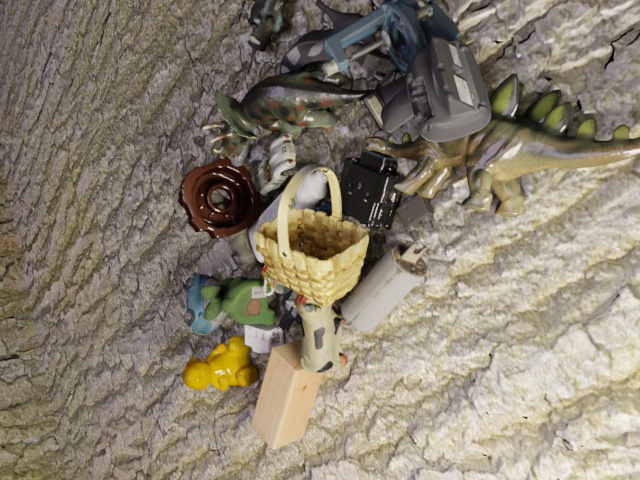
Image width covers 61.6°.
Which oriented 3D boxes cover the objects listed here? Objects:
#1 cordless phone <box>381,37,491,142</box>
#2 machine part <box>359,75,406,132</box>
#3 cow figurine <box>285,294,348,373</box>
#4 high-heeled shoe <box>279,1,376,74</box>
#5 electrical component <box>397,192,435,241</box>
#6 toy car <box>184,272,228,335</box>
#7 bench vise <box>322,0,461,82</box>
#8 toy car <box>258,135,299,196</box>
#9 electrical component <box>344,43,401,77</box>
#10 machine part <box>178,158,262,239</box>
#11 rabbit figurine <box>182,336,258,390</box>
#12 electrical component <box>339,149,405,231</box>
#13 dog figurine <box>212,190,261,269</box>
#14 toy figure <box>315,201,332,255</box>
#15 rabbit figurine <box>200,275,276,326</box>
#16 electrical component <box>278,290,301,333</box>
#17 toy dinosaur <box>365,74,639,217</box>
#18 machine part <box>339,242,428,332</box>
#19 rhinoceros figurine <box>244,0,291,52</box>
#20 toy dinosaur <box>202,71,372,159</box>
[{"bbox_3d":[0.153,-0.193,0.800,0.184,0.089,0.146,-37,56,51],"label":"cordless phone"},{"bbox_3d":[0.140,-0.247,0.928,0.139,0.039,0.084,-28,99,38],"label":"machine part"},{"bbox_3d":[-0.005,0.167,1.060,0.086,0.127,0.194,13,105,41],"label":"cow figurine"},{"bbox_3d":[0.013,-0.355,1.062,0.145,0.086,0.248,40,146,1],"label":"high-heeled shoe"},{"bbox_3d":[0.165,-0.049,0.942,0.063,0.021,0.094,-35,69,42],"label":"electrical component"},{"bbox_3d":[-0.279,0.159,1.369,0.103,0.109,0.161,-11,73,23],"label":"toy car"},{"bbox_3d":[0.099,-0.340,0.847,0.223,0.241,0.129,59,174,5],"label":"bench vise"},{"bbox_3d":[-0.092,-0.153,1.136,0.201,0.056,0.073,139,124,-66],"label":"toy car"},{"bbox_3d":[0.085,-0.316,0.953,0.078,0.102,0.045,57,133,39],"label":"electrical component"},{"bbox_3d":[-0.218,-0.088,1.174,0.056,0.179,0.179,166,97,-65],"label":"machine part"},{"bbox_3d":[-0.263,0.310,1.304,0.162,0.173,0.122,-18,85,41],"label":"rabbit figurine"},{"bbox_3d":[0.092,-0.097,0.989,0.115,0.058,0.134,28,113,39],"label":"electrical component"},{"bbox_3d":[-0.218,-0.026,1.237,0.121,0.172,0.190,-45,55,48],"label":"dog figurine"},{"bbox_3d":[0.000,-0.003,1.090,0.064,0.058,0.154,12,101,33],"label":"toy figure"},{"bbox_3d":[-0.197,0.140,1.256,0.170,0.159,0.121,15,115,60],"label":"rabbit figurine"},{"bbox_3d":[-0.044,0.145,1.153,0.075,0.048,0.119,42,122,35],"label":"electrical component"},{"bbox_3d":[0.258,-0.137,0.786,0.472,0.105,0.198,16,101,39],"label":"toy dinosaur"},{"bbox_3d":[0.113,0.089,0.968,0.079,0.079,0.243,56,129,27],"label":"machine part"},{"bbox_3d":[-0.101,-0.498,1.150,0.112,0.073,0.190,47,123,20],"label":"rhinoceros figurine"},{"bbox_3d":[-0.075,-0.267,1.050,0.405,0.192,0.131,-11,88,47],"label":"toy dinosaur"}]
